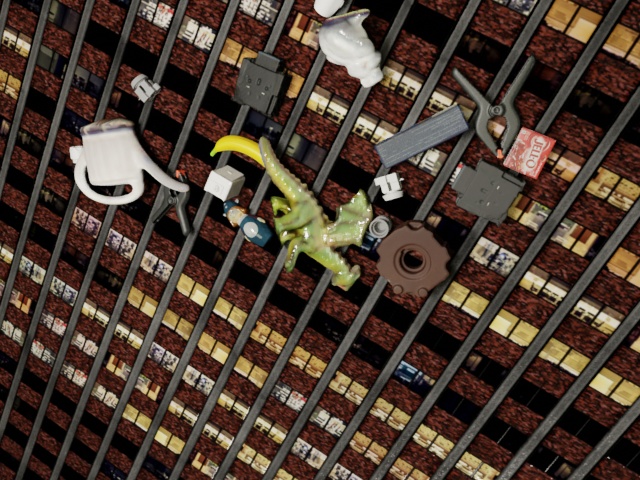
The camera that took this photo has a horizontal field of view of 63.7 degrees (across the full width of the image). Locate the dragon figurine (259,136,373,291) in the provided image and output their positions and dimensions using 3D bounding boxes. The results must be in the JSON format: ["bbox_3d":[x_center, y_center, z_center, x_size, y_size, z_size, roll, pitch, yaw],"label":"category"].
[{"bbox_3d":[0.004,-0.062,1.231,0.243,0.123,0.406,-10,102,2],"label":"dragon figurine"}]

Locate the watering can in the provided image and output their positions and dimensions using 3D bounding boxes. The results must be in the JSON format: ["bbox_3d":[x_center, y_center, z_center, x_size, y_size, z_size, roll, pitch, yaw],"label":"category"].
[{"bbox_3d":[-0.499,-0.206,1.334,0.347,0.105,0.222,-3,102,19],"label":"watering can"}]

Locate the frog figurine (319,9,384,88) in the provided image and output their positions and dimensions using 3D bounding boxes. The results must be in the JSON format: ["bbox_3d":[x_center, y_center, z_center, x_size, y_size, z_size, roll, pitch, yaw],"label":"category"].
[{"bbox_3d":[0.066,-0.403,1.107,0.138,0.124,0.157,11,120,49],"label":"frog figurine"}]
